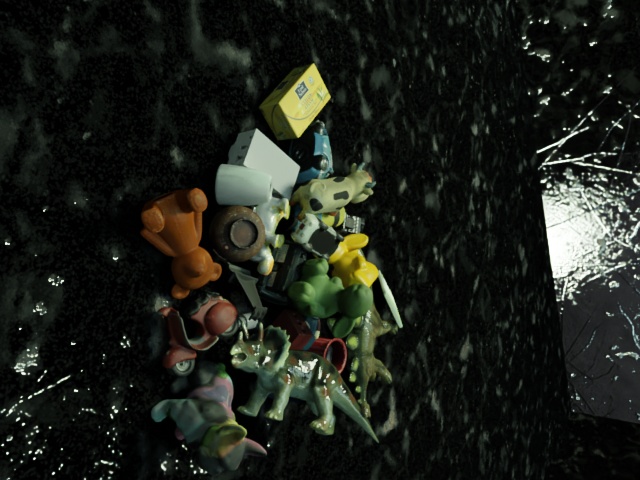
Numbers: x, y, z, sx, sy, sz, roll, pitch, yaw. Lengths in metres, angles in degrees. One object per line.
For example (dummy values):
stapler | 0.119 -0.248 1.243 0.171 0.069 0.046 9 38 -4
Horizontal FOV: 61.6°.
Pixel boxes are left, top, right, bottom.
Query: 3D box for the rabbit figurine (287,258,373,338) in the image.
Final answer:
rabbit figurine | 0.034 0.137 1.163 0.121 0.170 0.158 -50 136 -46

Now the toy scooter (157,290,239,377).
toy scooter | -0.238 0.157 1.016 0.184 0.075 0.135 -43 122 -37

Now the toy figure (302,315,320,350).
toy figure | -0.018 0.184 1.271 0.058 0.064 0.154 -97 -150 -86

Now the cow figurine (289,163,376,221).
cow figurine | 0.038 -0.110 1.210 0.195 0.127 0.085 -12 68 -39

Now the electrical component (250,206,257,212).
electrical component | -0.173 -0.022 1.100 0.078 0.045 0.102 5 87 -28

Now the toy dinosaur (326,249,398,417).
toy dinosaur | 0.112 0.227 1.430 0.198 0.105 0.471 22 62 -45

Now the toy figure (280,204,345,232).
toy figure | -0.015 -0.054 1.277 0.180 0.089 0.082 -6 98 -50

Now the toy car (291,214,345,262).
toy car | -0.002 -0.004 1.205 0.073 0.056 0.201 -54 156 1

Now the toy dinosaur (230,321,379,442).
toy dinosaur | -0.035 0.298 1.140 0.404 0.131 0.192 23 68 -26

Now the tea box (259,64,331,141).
tea box | -0.055 -0.319 1.245 0.169 0.068 0.098 -58 132 -32

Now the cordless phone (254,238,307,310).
cordless phone | -0.065 0.086 1.239 0.184 0.089 0.146 43 59 -55

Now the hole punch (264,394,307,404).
hole punch | -0.066 0.310 1.220 0.115 0.092 0.142 23 76 -45

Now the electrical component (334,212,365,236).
electrical component | 0.068 -0.037 1.397 0.119 0.075 0.047 21 73 -53

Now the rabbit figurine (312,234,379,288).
rabbit figurine | 0.063 0.050 1.339 0.173 0.122 0.162 40 57 2

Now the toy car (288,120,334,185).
toy car | -0.019 -0.194 1.271 0.102 0.109 0.161 33 54 -56

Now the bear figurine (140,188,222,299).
bear figurine | -0.245 0.012 0.969 0.120 0.132 0.195 -25 107 -23

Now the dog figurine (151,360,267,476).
dog figurine | -0.181 0.318 0.971 0.191 0.219 0.108 -54 133 -35

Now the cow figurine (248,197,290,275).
cow figurine | -0.126 -0.013 1.147 0.068 0.098 0.167 63 41 -80

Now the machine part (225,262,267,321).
machine part | -0.148 0.104 1.101 0.084 0.039 0.139 38 17 -50

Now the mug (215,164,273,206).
mug | -0.149 -0.100 1.086 0.109 0.107 0.081 86 11 -63
